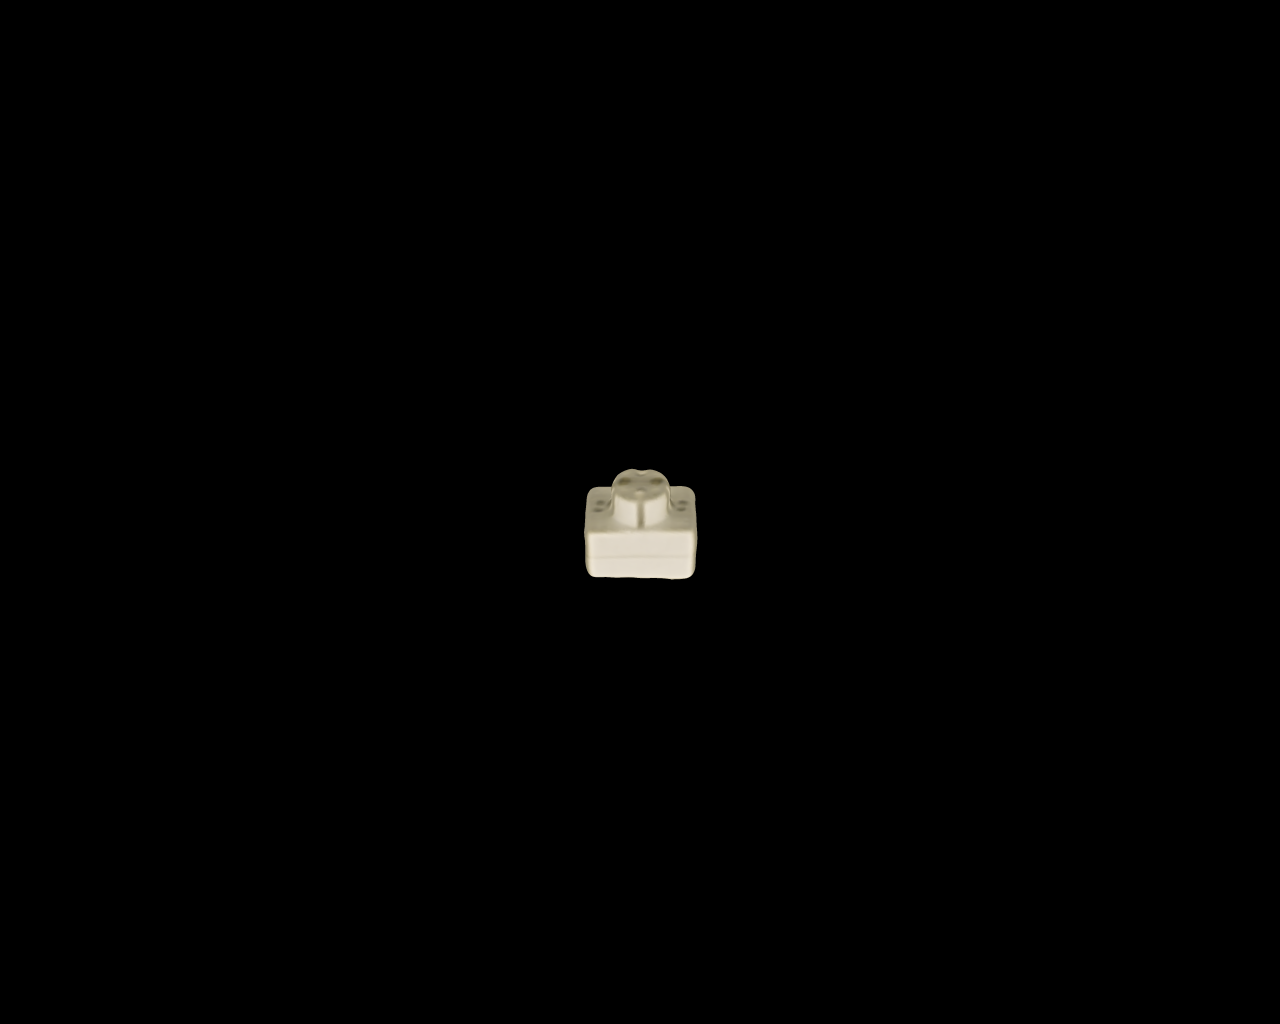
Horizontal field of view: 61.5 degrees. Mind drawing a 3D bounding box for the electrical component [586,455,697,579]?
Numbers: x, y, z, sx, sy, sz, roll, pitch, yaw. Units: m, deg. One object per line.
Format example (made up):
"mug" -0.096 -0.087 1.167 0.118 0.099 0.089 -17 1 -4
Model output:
"electrical component" 0.001 -0.003 0.650 0.066 0.076 0.047 0 37 0
